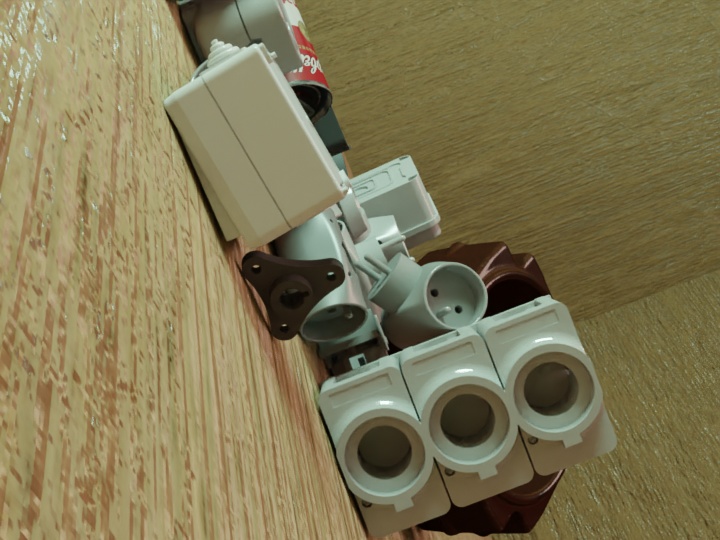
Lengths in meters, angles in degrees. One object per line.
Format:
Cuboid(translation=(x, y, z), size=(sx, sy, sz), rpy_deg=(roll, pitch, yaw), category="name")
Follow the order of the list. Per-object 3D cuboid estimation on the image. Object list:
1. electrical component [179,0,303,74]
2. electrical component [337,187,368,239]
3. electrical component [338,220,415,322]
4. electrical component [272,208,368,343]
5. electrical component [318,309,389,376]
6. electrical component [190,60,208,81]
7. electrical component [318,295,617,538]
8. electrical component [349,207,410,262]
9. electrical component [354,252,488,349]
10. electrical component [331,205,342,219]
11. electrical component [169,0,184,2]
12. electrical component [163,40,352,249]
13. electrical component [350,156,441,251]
Cuboid(translation=(-0.077, -0.157, 0.685), size=(0.095, 0.059, 0.053), rpy_deg=(-107, 175, -53), category="electrical component")
Cuboid(translation=(-0.027, -0.040, 0.814), size=(0.048, 0.055, 0.066), rpy_deg=(54, 16, -80), category="electrical component")
Cuboid(translation=(0.000, 0.000, 0.778), size=(0.044, 0.079, 0.077), rpy_deg=(-112, 178, -65), category="electrical component")
Cuboid(translation=(-0.022, 0.010, 0.681), size=(0.079, 0.043, 0.077), rpy_deg=(63, 6, -59), category="electrical component")
Cuboid(translation=(0.001, 0.065, 0.736), size=(0.081, 0.042, 0.063), rpy_deg=(47, 23, -80), category="electrical component")
Cuboid(translation=(-0.065, -0.092, 0.601), size=(0.077, 0.044, 0.079), rpy_deg=(65, 5, -54), category="electrical component")
Cuboid(translation=(0.061, 0.084, 0.625), size=(0.061, 0.150, 0.089), rpy_deg=(-84, 153, -87), category="electrical component")
Cuboid(translation=(-0.007, -0.025, 0.866), size=(0.044, 0.077, 0.079), rpy_deg=(-105, 173, -58), category="electrical component")
Cuboid(translation=(0.032, 0.015, 0.694), size=(0.079, 0.043, 0.077), rpy_deg=(35, -22, -8), category="electrical component")
Cuboid(translation=(-0.043, -0.055, 0.746), size=(0.045, 0.045, 0.055), rpy_deg=(-74, 143, -85), category="electrical component")
Cuboid(translation=(-0.089, -0.204, 0.637), size=(0.047, 0.077, 0.065), rpy_deg=(-98, 167, -77), category="electrical component")
Cuboid(translation=(-0.054, -0.063, 0.517), size=(0.096, 0.061, 0.061), rpy_deg=(60, 5, -6), category="electrical component")
Cuboid(translation=(0.009, -0.045, 0.944), size=(0.078, 0.113, 0.057), rpy_deg=(-103, 168, -68), category="electrical component")
